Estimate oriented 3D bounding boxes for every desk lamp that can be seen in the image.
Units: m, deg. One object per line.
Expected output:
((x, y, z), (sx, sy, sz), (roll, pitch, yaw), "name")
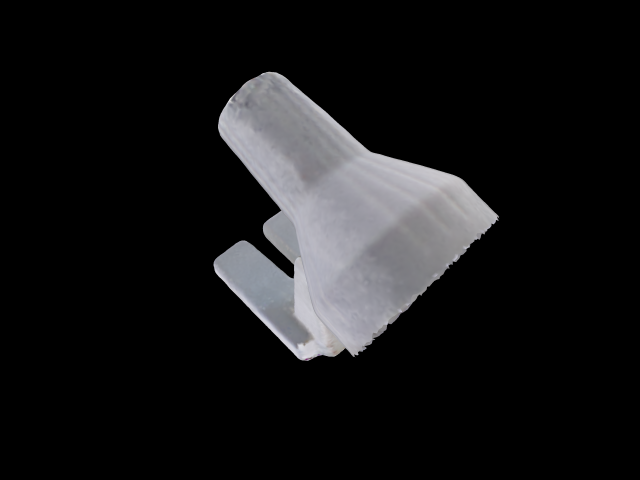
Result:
((0.004, 0.001, 0.400), (0.118, 0.214, 0.202), (-39, 62, -24), "desk lamp")
